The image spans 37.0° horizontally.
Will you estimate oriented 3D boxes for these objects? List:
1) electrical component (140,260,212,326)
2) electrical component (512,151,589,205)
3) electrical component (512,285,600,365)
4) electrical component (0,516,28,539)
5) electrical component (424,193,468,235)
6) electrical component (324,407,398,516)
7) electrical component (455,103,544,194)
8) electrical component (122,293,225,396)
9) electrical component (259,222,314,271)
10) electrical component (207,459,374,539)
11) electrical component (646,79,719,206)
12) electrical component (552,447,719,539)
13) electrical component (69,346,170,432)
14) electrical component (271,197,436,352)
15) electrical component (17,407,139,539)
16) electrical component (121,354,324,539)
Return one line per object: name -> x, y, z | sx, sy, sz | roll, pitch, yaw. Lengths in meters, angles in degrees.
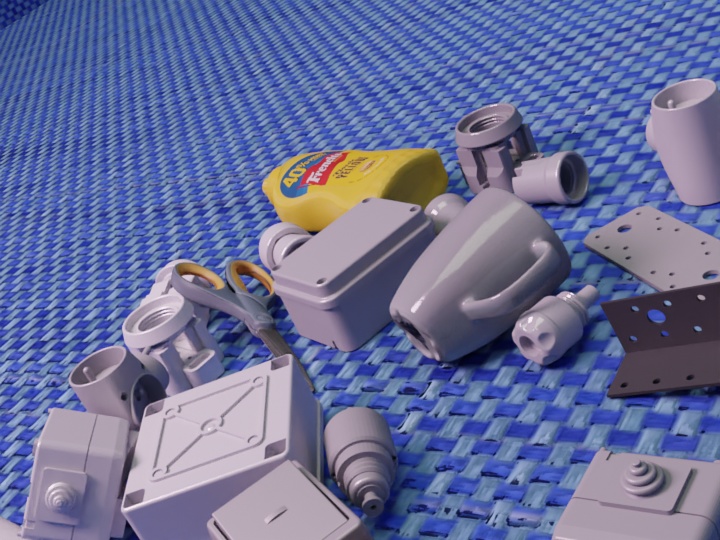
electrical component -> -0.151, 0.024, 0.897 | 0.066, 0.048, 0.055 | -15, 36, 19
electrical component -> 0.146, -0.069, 0.824 | 0.046, 0.040, 0.040 | -3, 33, 48
electrical component -> 0.125, 0.030, 0.666 | 0.061, 0.035, 0.035 | -36, 29, -25
electrical component -> -0.226, 0.192, 0.655 | 0.077, 0.043, 0.079 | 6, 40, 45
electrical component -> 0.074, -0.032, 0.816 | 0.040, 0.040, 0.046 | -28, 32, -7
electrical component -> 0.002, 0.111, 0.614 | 0.040, 0.040, 0.078 | -23, 26, 3
electrical component -> 0.112, -0.101, 0.889 | 0.078, 0.057, 0.058 | 8, 41, 47
electrical component -> -0.145, 0.055, 0.821 | 0.078, 0.057, 0.058 | 8, 41, 47
electrical component -> -0.055, -0.013, 0.883 | 0.045, 0.045, 0.055 | -32, 27, -14
electrical component -> -0.029, 0.148, 0.551 | 0.062, 0.061, 0.096 | -34, 28, -17
electrical component -> 0.228, -0.094, 0.758 | 0.043, 0.077, 0.079 | -27, 27, -4
electrical component -> 0.122, 0.119, 0.437 | 0.062, 0.096, 0.061 | 0, 36, 40
electrical component -> -0.158, 0.085, 0.755 | 0.044, 0.077, 0.079 | -13, 29, 23
electrical component -> 0.000, 0.000, 0.799 | 0.113, 0.057, 0.078 | -38, 29, -25
electrical component -> -0.172, 0.130, 0.667 | 0.061, 0.061, 0.096 | 11, 5, -11
electrical component -> -0.080, 0.115, 0.658 | 0.109, 0.056, 0.108 | -20, 27, 8
